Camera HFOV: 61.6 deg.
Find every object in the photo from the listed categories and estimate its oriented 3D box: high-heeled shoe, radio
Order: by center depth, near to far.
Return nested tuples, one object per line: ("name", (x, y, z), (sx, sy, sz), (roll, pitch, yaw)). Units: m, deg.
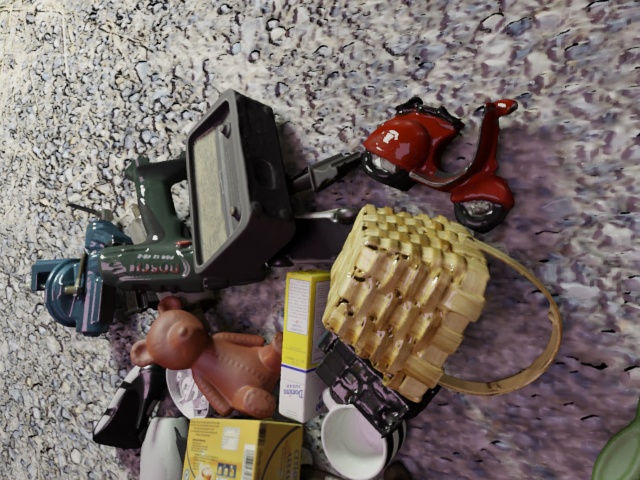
("radio", (-0.110, -0.074, 0.703), (0.131, 0.073, 0.230), (-37, 54, 38))
("high-heeled shoe", (-0.314, 0.264, 0.907), (0.249, 0.086, 0.145), (-37, 37, 46))

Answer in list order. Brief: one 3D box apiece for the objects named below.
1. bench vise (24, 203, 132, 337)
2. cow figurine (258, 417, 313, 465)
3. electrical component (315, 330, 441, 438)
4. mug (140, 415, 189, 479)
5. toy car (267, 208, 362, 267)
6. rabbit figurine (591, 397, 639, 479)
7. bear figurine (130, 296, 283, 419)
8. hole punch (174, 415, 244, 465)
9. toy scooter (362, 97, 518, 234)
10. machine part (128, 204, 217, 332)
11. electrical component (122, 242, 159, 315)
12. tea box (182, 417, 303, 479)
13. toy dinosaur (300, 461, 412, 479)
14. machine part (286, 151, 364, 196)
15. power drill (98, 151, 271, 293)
("bench vise", (-0.430, 0.055, 0.939), (0.241, 0.129, 0.223), (-4, 90, 27))
("cow figurine", (-0.055, 0.317, 0.707), (0.167, 0.098, 0.068), (45, 120, 24))
("electrical component", (0.062, 0.147, 0.614), (0.134, 0.115, 0.058), (44, 109, 25))
("mug", (-0.245, 0.334, 0.852), (0.110, 0.080, 0.107), (-12, 71, 45))
("toy car", (-0.001, -0.002, 0.689), (0.202, 0.056, 0.073), (-2, 94, 36))
("rabbit figurine", (0.327, 0.193, 0.460), (0.159, 0.121, 0.170), (-33, 55, 37))
("bear figurine", (-0.142, 0.148, 0.713), (0.196, 0.120, 0.132), (34, 148, -7))
("hole punch", (-0.149, 0.325, 0.786), (0.116, 0.092, 0.142), (-32, 80, 55))
("toy scooter", (0.138, -0.102, 0.582), (0.184, 0.075, 0.135), (31, 108, 26))
("machine part", (-0.228, 0.038, 0.828), (0.079, 0.079, 0.243), (-42, 69, 27))
("electrical component", (-0.283, 0.058, 0.868), (0.048, 0.075, 0.119), (-15, 80, 34))
("tea box", (-0.099, 0.270, 0.657), (0.170, 0.068, 0.098), (-18, 60, 49))
("toy dinosaur", (0.128, 0.366, 0.527), (0.472, 0.198, 0.105), (25, 108, 33))
("machine part", (-0.010, -0.079, 0.688), (0.139, 0.084, 0.039), (-15, 110, 45))
("power drill", (-0.198, -0.021, 0.779), (0.232, 0.086, 0.207), (-8, 75, -7))
